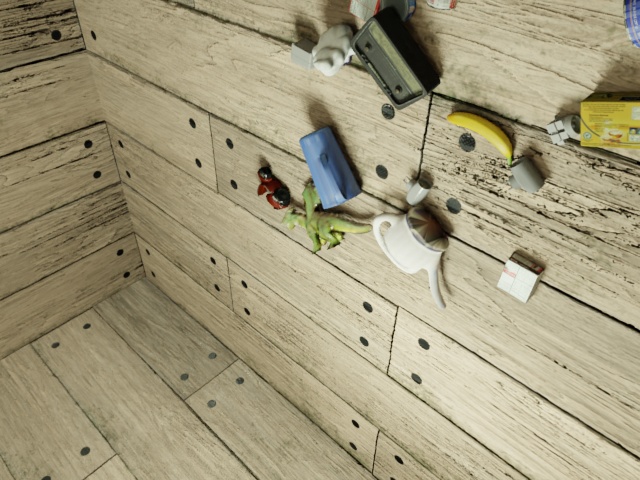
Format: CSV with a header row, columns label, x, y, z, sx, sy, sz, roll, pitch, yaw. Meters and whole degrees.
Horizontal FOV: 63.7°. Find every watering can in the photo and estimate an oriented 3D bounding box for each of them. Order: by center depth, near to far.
label,x,y,z,sx,sy,sz,roll,pitch,yaw
watering can,0.302,0.040,1.530,0.349,0.106,0.220,48,143,6

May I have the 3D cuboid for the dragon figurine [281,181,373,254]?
label,x,y,z,sx,sy,sz,roll,pitch,yaw
dragon figurine,0.005,-0.090,1.798,0.406,0.123,0.243,-22,90,45

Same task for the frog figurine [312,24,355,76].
label,x,y,z,sx,sy,sz,roll,pitch,yaw
frog figurine,0.028,-0.507,1.383,0.138,0.162,0.121,9,122,46
